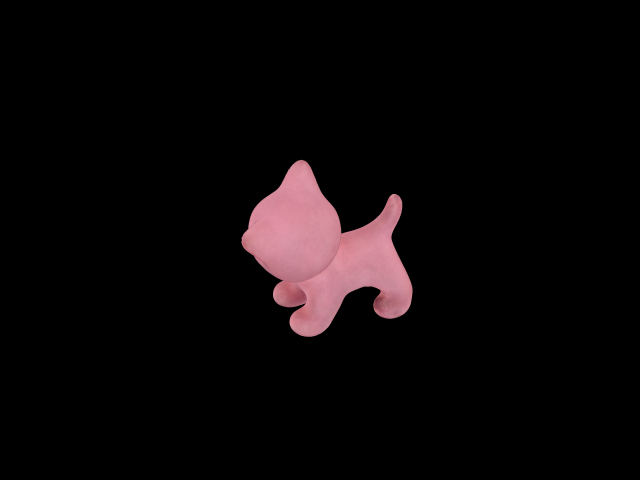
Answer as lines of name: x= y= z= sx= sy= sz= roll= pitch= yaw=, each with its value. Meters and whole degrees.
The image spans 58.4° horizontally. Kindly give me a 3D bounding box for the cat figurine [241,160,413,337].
cat figurine: x=0.004 y=0.001 z=0.400 sx=0.128 sy=0.118 sz=0.067 roll=-12 pitch=33 yaw=-19
